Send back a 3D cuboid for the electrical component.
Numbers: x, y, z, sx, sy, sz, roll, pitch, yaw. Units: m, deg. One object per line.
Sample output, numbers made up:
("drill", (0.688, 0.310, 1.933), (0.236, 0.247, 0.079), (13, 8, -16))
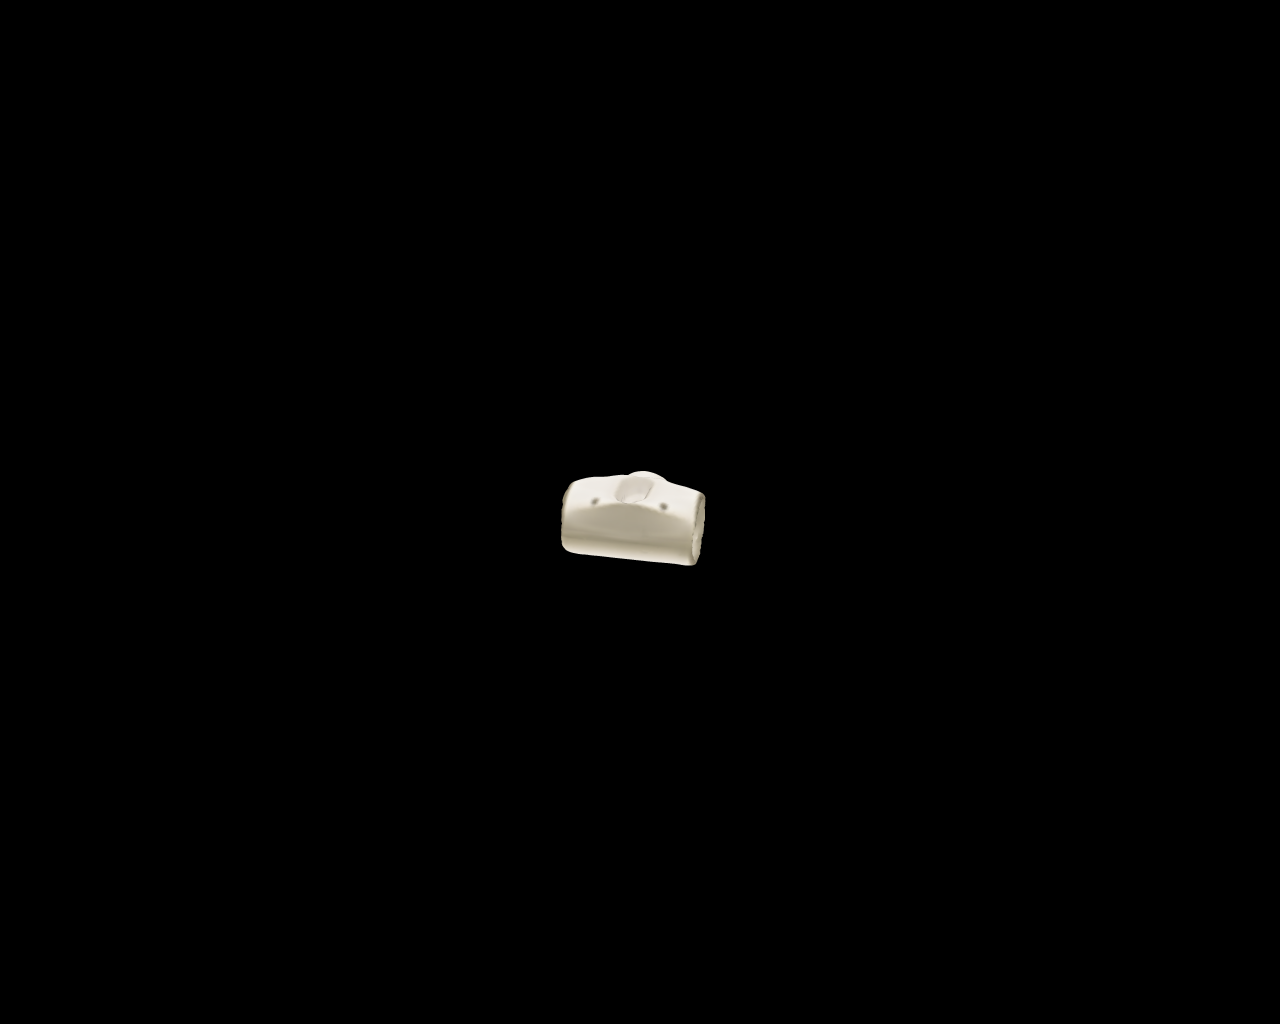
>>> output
("electrical component", (0.001, -0.003, 0.650), (0.077, 0.043, 0.079), (6, 28, 12))
